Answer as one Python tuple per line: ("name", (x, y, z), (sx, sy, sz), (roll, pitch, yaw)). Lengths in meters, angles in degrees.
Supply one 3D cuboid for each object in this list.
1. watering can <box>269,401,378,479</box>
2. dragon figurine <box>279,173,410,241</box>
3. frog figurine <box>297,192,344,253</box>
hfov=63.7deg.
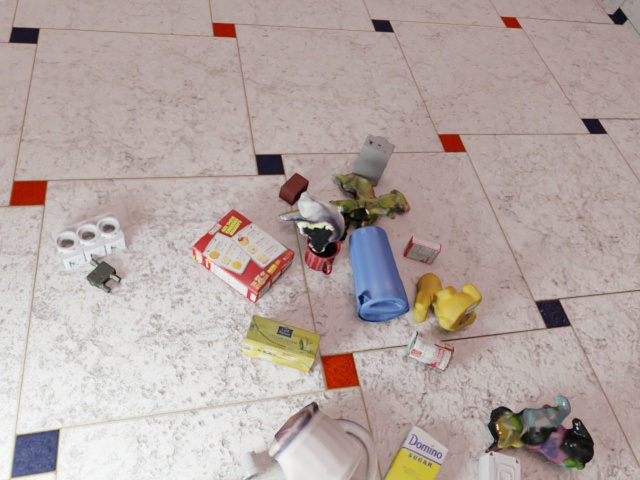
("watering can", (-0.013, 0.479, 1.051), (0.226, 0.102, 0.353), (40, 38, 13))
("dragon figurine", (0.083, -0.116, 1.531), (0.410, 0.119, 0.249), (8, 38, -10))
("frog figurine", (0.004, -0.068, 1.353), (0.136, 0.121, 0.163), (37, 37, -27))
